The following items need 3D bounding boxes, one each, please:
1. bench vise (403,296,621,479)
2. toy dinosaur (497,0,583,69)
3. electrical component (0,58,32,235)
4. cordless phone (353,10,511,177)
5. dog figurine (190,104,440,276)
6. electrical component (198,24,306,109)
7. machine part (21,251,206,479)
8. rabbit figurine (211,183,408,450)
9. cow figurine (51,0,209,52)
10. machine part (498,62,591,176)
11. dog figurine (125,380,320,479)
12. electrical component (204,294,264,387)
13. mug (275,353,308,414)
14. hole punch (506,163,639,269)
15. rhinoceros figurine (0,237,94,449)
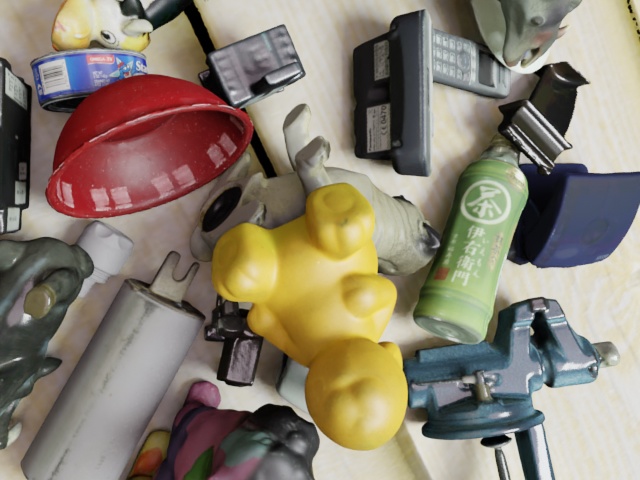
[{"bbox_3d":[0.199,0.184,0.537,0.224,0.129,0.240,-7,78,-10],"label":"bench vise"},{"bbox_3d":[0.116,-0.323,0.406,0.192,0.131,0.404,-31,106,-6],"label":"toy dinosaur"},{"bbox_3d":[-0.252,-0.062,0.391,0.058,0.115,0.134,3,91,-16],"label":"electrical component"},{"bbox_3d":[0.127,-0.134,0.534,0.184,0.089,0.146,-2,91,-36],"label":"cordless phone"},{"bbox_3d":[0.001,0.000,0.494,0.172,0.121,0.190,-32,126,21],"label":"dog figurine"},{"bbox_3d":[-0.055,-0.142,0.448,0.075,0.119,0.047,-28,101,-12],"label":"electrical component"},{"bbox_3d":[-0.168,0.122,0.449,0.079,0.079,0.243,29,84,-17],"label":"machine part"},{"bbox_3d":[0.006,0.073,0.385,0.122,0.173,0.162,-21,137,-4],"label":"rabbit figurine"},{"bbox_3d":[-0.143,-0.204,0.436,0.098,0.068,0.167,30,74,-24],"label":"cow figurine"},{"bbox_3d":[0.235,-0.136,0.562,0.084,0.039,0.139,39,61,-5],"label":"machine part"},{"bbox_3d":[-0.079,0.200,0.409,0.108,0.219,0.191,40,81,-13],"label":"dog figurine"},{"bbox_3d":[-0.076,0.085,0.468,0.045,0.102,0.078,18,78,-14],"label":"electrical component"},{"bbox_3d":[0.014,0.137,0.498,0.107,0.109,0.080,18,96,-6],"label":"mug"},{"bbox_3d":[0.274,-0.025,0.578,0.142,0.092,0.115,-5,98,-21],"label":"hole punch"},{"bbox_3d":[-0.243,0.083,0.405,0.073,0.112,0.190,28,96,-4],"label":"rhinoceros figurine"}]
